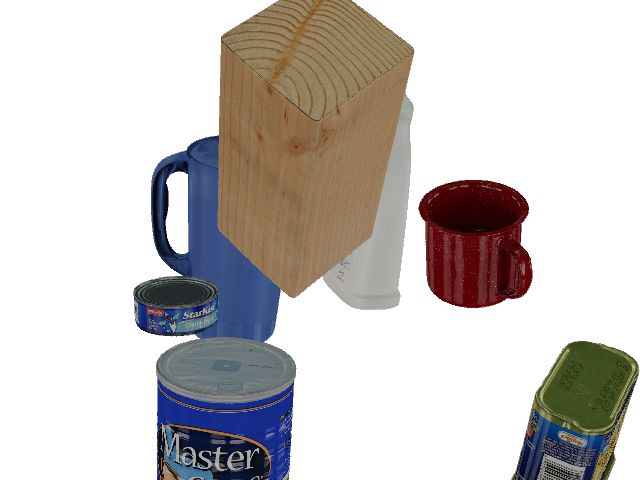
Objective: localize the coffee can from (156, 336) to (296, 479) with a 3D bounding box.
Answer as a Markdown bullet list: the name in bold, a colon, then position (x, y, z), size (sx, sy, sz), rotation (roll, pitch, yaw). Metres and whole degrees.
- **coffee can**: position (-0.072, 0.156, 0.802), size (0.103, 0.140, 0.103), rotation (3, 17, -1)

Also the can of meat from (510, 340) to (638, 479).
- **can of meat**: position (0.169, 0.126, 0.710), size (0.057, 0.084, 0.101), rotation (20, 33, 21)

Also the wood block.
- **wood block**: position (-0.011, -0.064, 0.743), size (0.090, 0.090, 0.206), rotation (-37, -23, -26)

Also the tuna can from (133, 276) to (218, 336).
- **tuna can**: position (-0.145, 0.066, 1.077), size (0.086, 0.034, 0.086), rotation (1, 18, 0)

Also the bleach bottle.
- **bleach bottle**: position (0.060, -0.059, 1.145), size (0.068, 0.251, 0.103), rotation (-1, 22, -26)

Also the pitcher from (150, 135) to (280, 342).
- **pitcher**: position (-0.110, 0.002, 1.283), size (0.149, 0.243, 0.144), rotation (20, 26, 29)

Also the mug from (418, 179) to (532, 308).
- **mug**: position (0.140, 0.010, 0.922), size (0.093, 0.081, 0.117), rotation (-24, 37, -27)
